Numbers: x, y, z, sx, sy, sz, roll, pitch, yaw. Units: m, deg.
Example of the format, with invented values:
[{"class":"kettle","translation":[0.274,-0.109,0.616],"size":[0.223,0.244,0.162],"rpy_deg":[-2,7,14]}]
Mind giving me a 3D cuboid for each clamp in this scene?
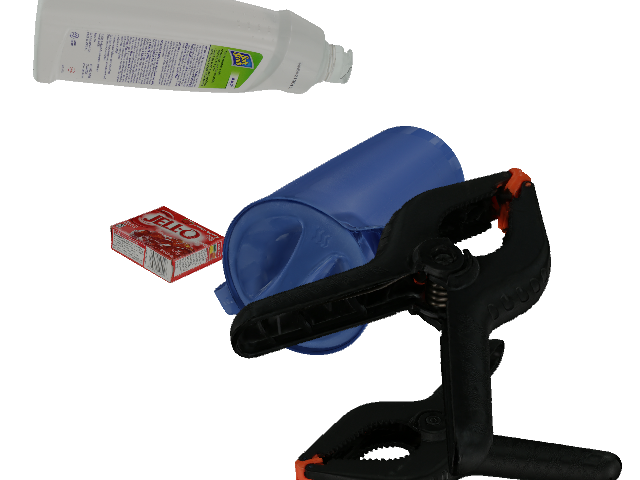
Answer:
[{"class":"clamp","translation":[0.058,0.028,0.472],"size":[0.120,0.039,0.171],"rpy_deg":[38,55,24]},{"class":"clamp","translation":[0.079,0.133,0.750],"size":[0.209,0.036,0.165],"rpy_deg":[-9,29,-12]}]

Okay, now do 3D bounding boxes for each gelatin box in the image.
[{"class":"gelatin box","translation":[-0.152,0.002,1.055],"size":[0.089,0.030,0.073],"rpy_deg":[27,33,31]}]

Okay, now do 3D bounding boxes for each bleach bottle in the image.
[{"class":"bleach bottle","translation":[-0.100,-0.156,0.863],"size":[0.250,0.068,0.103],"rpy_deg":[7,-26,-13]}]

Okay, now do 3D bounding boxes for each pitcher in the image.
[{"class":"pitcher","translation":[0.025,-0.011,0.916],"size":[0.149,0.145,0.242],"rpy_deg":[23,32,19]}]
